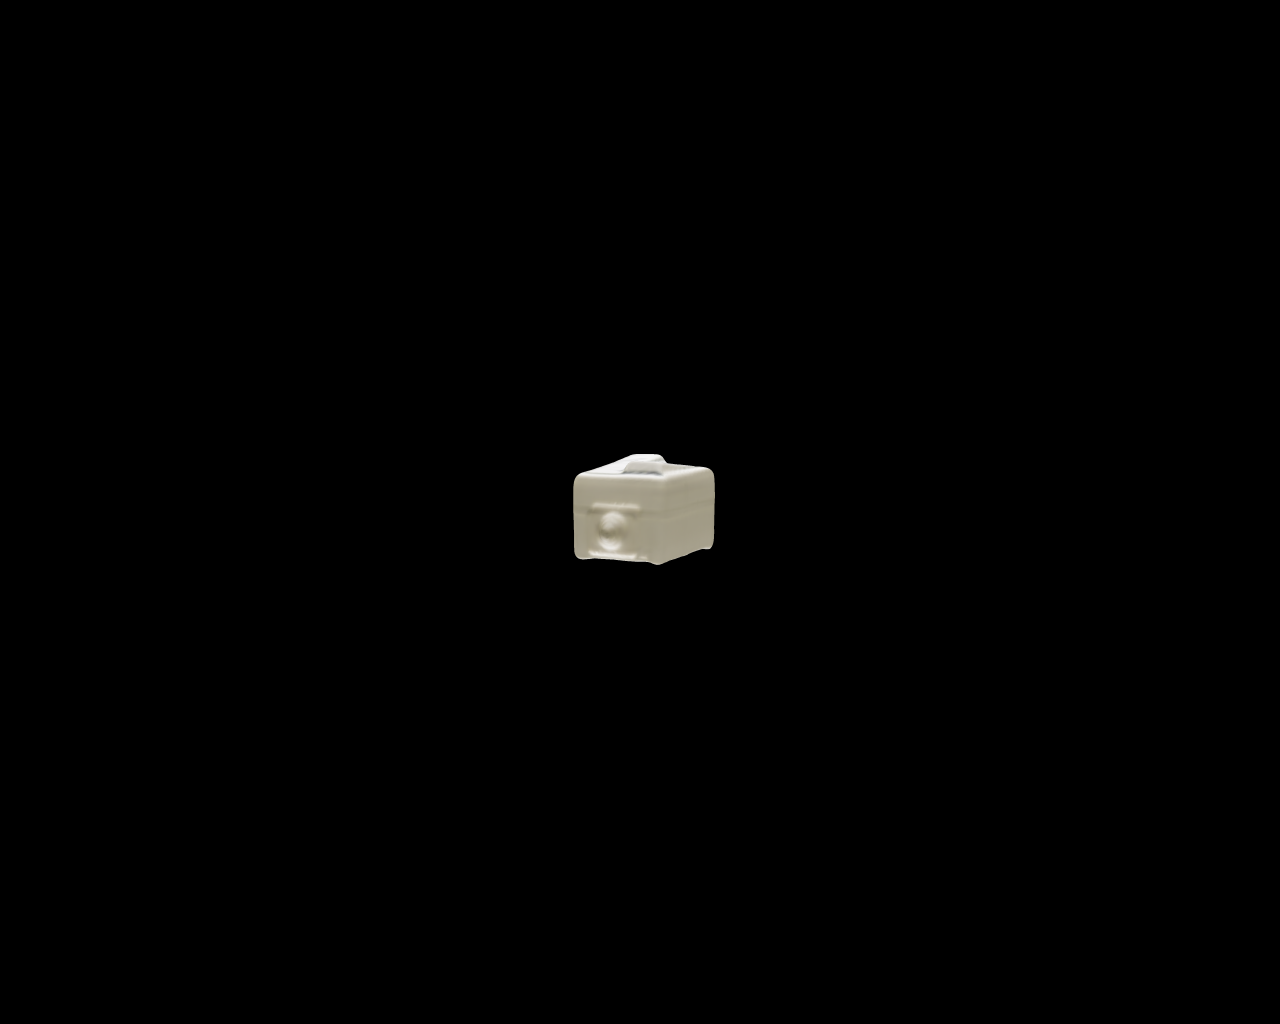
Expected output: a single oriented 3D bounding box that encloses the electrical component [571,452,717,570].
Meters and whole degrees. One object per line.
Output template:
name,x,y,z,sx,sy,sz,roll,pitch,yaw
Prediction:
electrical component,0.001,-0.003,0.650,0.062,0.061,0.096,4,8,28
